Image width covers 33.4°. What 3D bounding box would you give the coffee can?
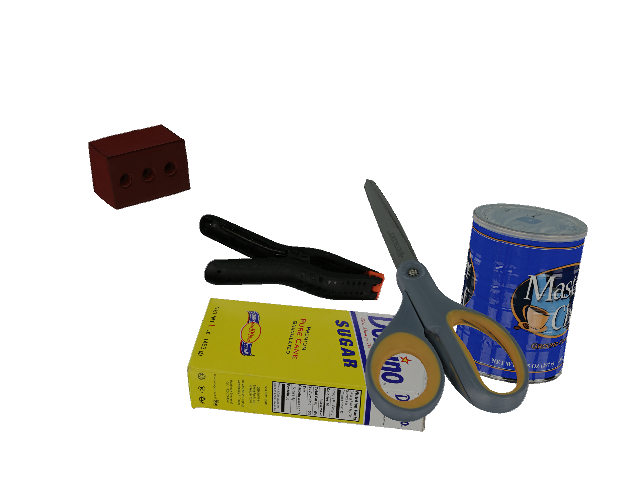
[{"bbox_3d":[0.181,0.046,0.979,0.103,0.140,0.103,6,16,-2],"label":"coffee can"}]

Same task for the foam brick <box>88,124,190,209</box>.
[{"bbox_3d":[-0.169,-0.069,0.992,0.078,0.053,0.051,-18,32,-25],"label":"foam brick"}]

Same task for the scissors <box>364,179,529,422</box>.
[{"bbox_3d":[0.042,0.034,0.625,0.096,0.016,0.202,-23,45,-19],"label":"scissors"}]

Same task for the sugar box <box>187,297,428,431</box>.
[{"bbox_3d":[-0.006,0.092,0.811,0.176,0.048,0.093,3,33,5],"label":"sugar box"}]

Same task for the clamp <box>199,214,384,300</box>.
[{"bbox_3d":[-0.033,0.030,1.136,0.210,0.036,0.164,16,18,-6],"label":"clamp"}]
